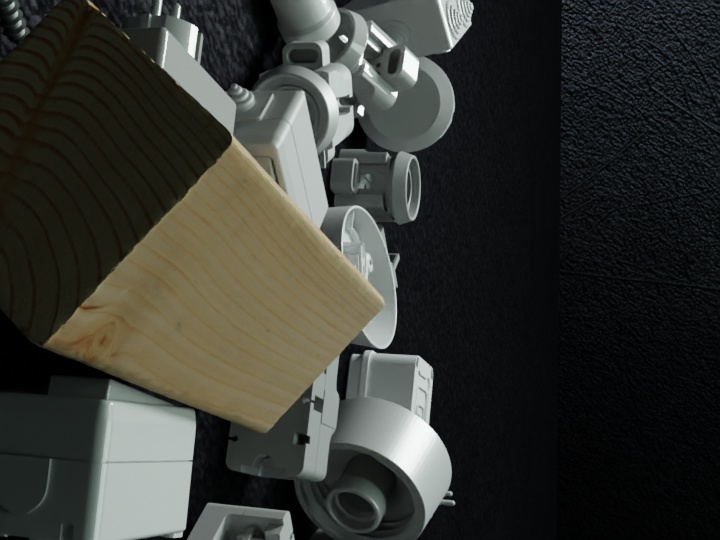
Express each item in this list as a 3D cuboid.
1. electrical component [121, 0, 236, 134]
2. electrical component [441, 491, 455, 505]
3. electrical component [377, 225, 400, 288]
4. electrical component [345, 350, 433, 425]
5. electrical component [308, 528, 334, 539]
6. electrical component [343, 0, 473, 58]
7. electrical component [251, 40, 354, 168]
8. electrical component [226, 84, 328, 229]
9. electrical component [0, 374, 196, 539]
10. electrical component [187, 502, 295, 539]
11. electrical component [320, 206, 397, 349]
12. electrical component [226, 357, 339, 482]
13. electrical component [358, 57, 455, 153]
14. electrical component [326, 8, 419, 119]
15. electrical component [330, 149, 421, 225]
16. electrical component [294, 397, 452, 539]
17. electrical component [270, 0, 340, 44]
[{"bbox_3d":[-0.092,-0.092,0.491,0.083,0.047,0.075,44,49,-69],"label":"electrical component"},{"bbox_3d":[0.047,0.202,0.968,0.083,0.076,0.047,72,25,-50],"label":"electrical component"},{"bbox_3d":[0.000,0.000,0.839,0.081,0.042,0.063,-67,151,-53],"label":"electrical component"},{"bbox_3d":[0.022,0.129,0.905,0.078,0.057,0.113,45,49,-69],"label":"electrical component"},{"bbox_3d":[-0.005,0.226,0.785,0.066,0.077,0.047,-27,118,-72],"label":"electrical component"},{"bbox_3d":[0.035,-0.193,0.834,0.099,0.100,0.048,-58,133,-60],"label":"electrical component"},{"bbox_3d":[-0.037,-0.100,0.666,0.057,0.058,0.078,-54,143,-68],"label":"electrical component"},{"bbox_3d":[-0.060,-0.053,0.579,0.061,0.062,0.096,-70,157,-47],"label":"electrical component"},{"bbox_3d":[-0.107,0.074,0.429,0.096,0.062,0.061,32,61,-72],"label":"electrical component"},{"bbox_3d":[-0.067,0.179,0.596,0.050,0.056,0.089,-62,150,-57],"label":"electrical component"},{"bbox_3d":[-0.011,0.004,0.755,0.099,0.064,0.099,3,90,-74],"label":"electrical component"},{"bbox_3d":[-0.045,0.084,0.671,0.055,0.050,0.089,46,49,-69],"label":"electrical component"},{"bbox_3d":[0.040,-0.137,0.892,0.051,0.080,0.080,-28,119,-78],"label":"electrical component"},{"bbox_3d":[-0.008,-0.143,0.739,0.057,0.078,0.058,33,58,-47],"label":"electrical component"},{"bbox_3d":[0.015,-0.065,0.853,0.078,0.057,0.058,41,53,-70],"label":"electrical component"},{"bbox_3d":[0.005,0.152,0.765,0.060,0.108,0.108,-55,144,-53],"label":"electrical component"},{"bbox_3d":[-0.038,-0.171,0.685,0.046,0.040,0.040,63,32,-49],"label":"electrical component"}]
